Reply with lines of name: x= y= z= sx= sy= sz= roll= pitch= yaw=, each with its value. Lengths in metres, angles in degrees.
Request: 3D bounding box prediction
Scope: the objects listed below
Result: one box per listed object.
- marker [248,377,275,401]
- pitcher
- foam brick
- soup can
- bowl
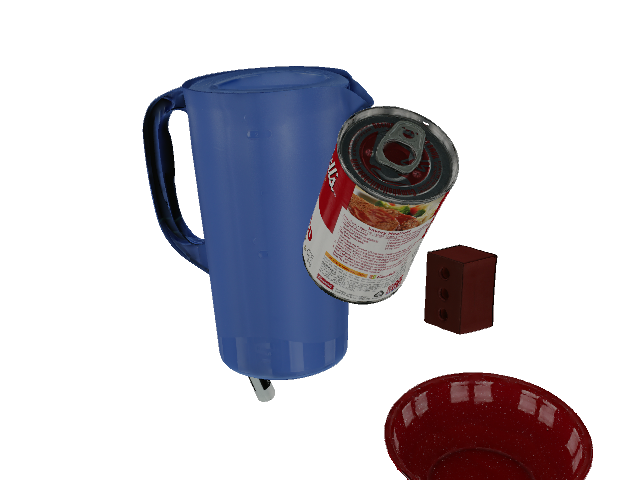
marker: x=-0.070 y=0.107 z=1.022 sx=0.020 sy=0.121 sz=0.020 roll=-13 pitch=36 yaw=9
pitcher: x=-0.047 y=-0.017 z=0.863 sx=0.144 sy=0.243 sz=0.149 roll=-12 pitch=20 yaw=-30
foam brick: x=0.142 y=0.049 z=1.084 sx=0.051 sy=0.078 sz=0.053 roll=-13 pitch=20 yaw=-39
soup can: x=0.032 y=-0.018 z=0.610 sx=0.068 sy=0.068 sz=0.102 roll=0 pitch=-36 yaw=-15
bowl: x=0.130 y=0.174 z=0.846 sx=0.162 sy=0.055 sz=0.162 roll=0 pitch=32 yaw=0
